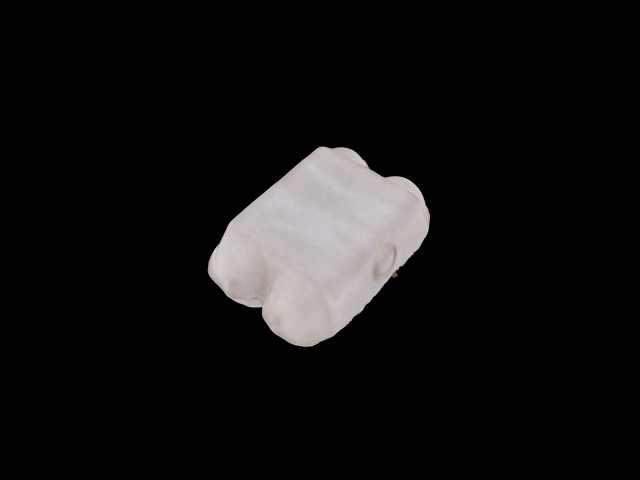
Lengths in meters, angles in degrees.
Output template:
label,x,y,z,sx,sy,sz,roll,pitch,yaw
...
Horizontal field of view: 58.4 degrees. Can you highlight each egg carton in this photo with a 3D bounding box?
label,x,y,z,sx,sy,sz,roll,pitch,yaw
egg carton,0.004,0.001,0.400,0.107,0.069,0.150,32,58,23
